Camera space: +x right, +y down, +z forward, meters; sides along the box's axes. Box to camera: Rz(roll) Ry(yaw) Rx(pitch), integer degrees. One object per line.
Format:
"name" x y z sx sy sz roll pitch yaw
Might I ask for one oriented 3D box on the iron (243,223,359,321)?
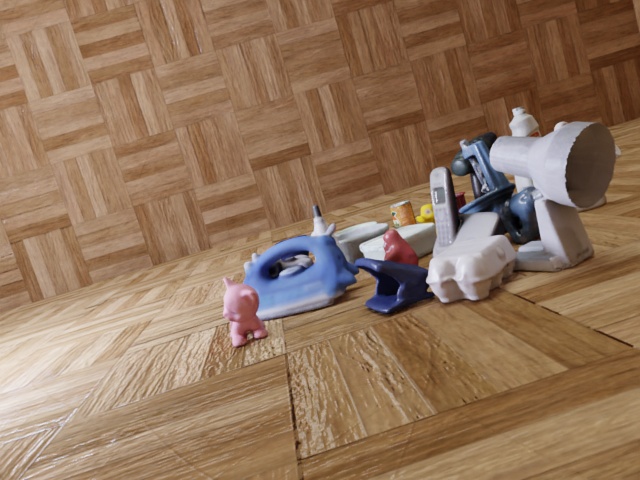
"iron" -0.060 0.065 1.106 0.258 0.141 0.119 -16 7 9

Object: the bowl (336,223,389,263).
"bowl" 0.096 0.017 1.398 0.167 0.075 0.167 -16 7 2

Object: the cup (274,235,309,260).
"cup" -0.051 0.040 1.478 0.117 0.095 0.092 -14 8 22

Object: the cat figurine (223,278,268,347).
"cat figurine" -0.136 0.115 0.987 0.067 0.118 0.127 -18 7 -13

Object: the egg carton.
"egg carton" 0.236 0.043 0.881 0.107 0.069 0.151 -11 9 39

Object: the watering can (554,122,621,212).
"watering can" 0.557 -0.165 1.245 0.172 0.194 0.101 -14 8 24

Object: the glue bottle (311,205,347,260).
"glue bottle" 0.012 0.005 1.283 0.077 0.173 0.037 -9 10 45

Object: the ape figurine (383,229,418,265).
"ape figurine" 0.153 0.023 1.145 0.078 0.092 0.076 -23 9 -40

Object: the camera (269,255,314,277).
"camera" -0.086 0.077 1.239 0.143 0.101 0.136 -18 7 -11

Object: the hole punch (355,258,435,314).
"hole punch" 0.119 0.060 0.928 0.101 0.091 0.108 -19 7 -17

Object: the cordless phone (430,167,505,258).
"cordless phone" 0.260 -0.047 1.055 0.094 0.185 0.147 -21 8 -30

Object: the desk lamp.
"desk lamp" 0.346 -0.065 0.873 0.118 0.213 0.202 -20 8 -28

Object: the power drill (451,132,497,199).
"power drill" 0.450 -0.184 1.594 0.075 0.208 0.230 -10 10 44

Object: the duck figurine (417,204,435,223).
"duck figurine" 0.283 -0.049 1.433 0.105 0.086 0.077 -21 8 -33

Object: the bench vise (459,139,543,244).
"bench vise" 0.360 -0.105 1.133 0.206 0.220 0.122 -10 10 42
